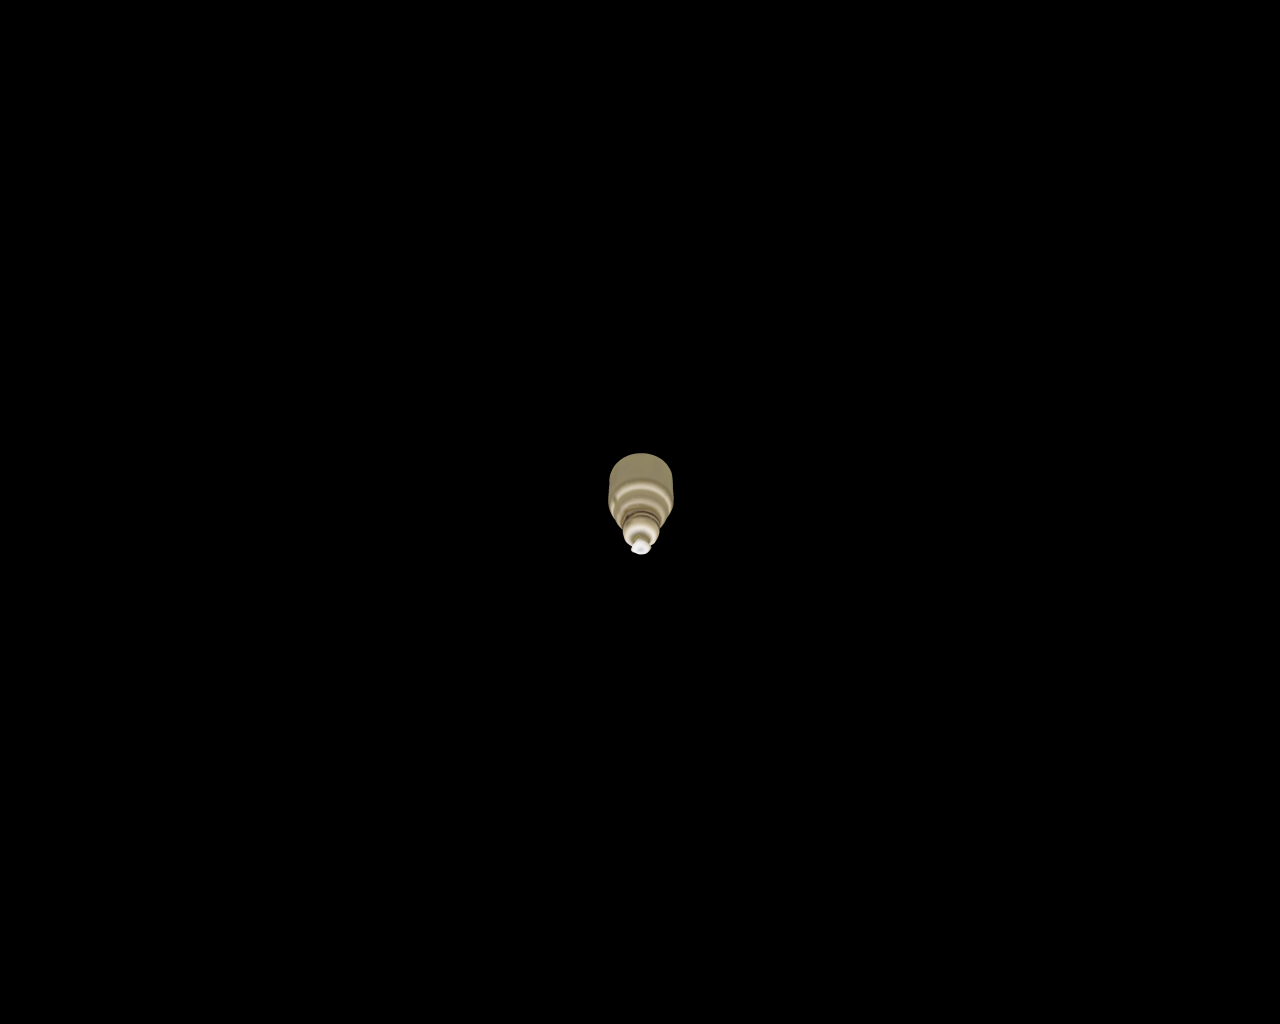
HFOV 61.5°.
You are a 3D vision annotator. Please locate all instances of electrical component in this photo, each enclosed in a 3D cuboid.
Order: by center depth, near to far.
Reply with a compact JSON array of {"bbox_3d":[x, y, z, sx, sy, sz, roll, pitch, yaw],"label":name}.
[{"bbox_3d":[0.001,-0.003,0.650,0.040,0.040,0.078,0,38,0],"label":"electrical component"}]
